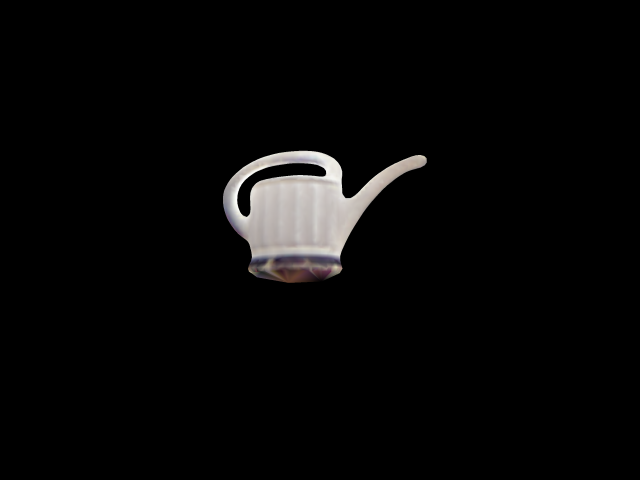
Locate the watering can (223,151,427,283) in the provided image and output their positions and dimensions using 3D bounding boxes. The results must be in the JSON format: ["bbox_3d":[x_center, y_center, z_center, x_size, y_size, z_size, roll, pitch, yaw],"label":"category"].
[{"bbox_3d":[0.003,-0.043,0.850,0.347,0.226,0.103,-2,-11,11],"label":"watering can"}]
